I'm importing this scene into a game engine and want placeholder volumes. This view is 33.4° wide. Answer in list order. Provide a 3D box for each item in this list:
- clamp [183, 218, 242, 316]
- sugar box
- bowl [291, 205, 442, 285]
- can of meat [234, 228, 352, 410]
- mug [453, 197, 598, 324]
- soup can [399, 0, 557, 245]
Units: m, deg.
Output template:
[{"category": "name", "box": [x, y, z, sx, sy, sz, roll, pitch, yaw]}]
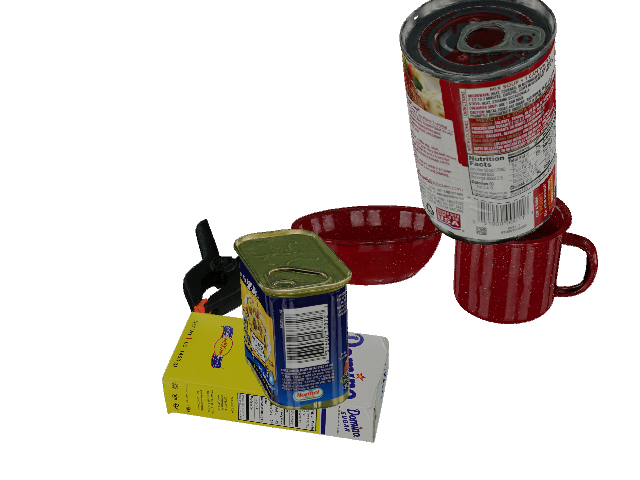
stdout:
[{"category": "clamp", "box": [-0.102, 0.034, 1.253, 0.120, 0.039, 0.171, -2, 41, 10]}, {"category": "sugar box", "box": [-0.034, 0.111, 0.892, 0.176, 0.048, 0.093, 4, 35, 9]}, {"category": "bowl", "box": [0.052, 0.007, 1.085, 0.162, 0.055, 0.162, -3, 14, 1]}, {"category": "can of meat", "box": [-0.017, 0.049, 0.675, 0.057, 0.084, 0.102, -8, 21, -15]}, {"category": "mug", "box": [0.159, 0.014, 0.844, 0.117, 0.081, 0.093, 9, 33, 15]}, {"category": "soup can", "box": [0.076, -0.056, 0.497, 0.068, 0.102, 0.068, -7, 44, 7]}]
